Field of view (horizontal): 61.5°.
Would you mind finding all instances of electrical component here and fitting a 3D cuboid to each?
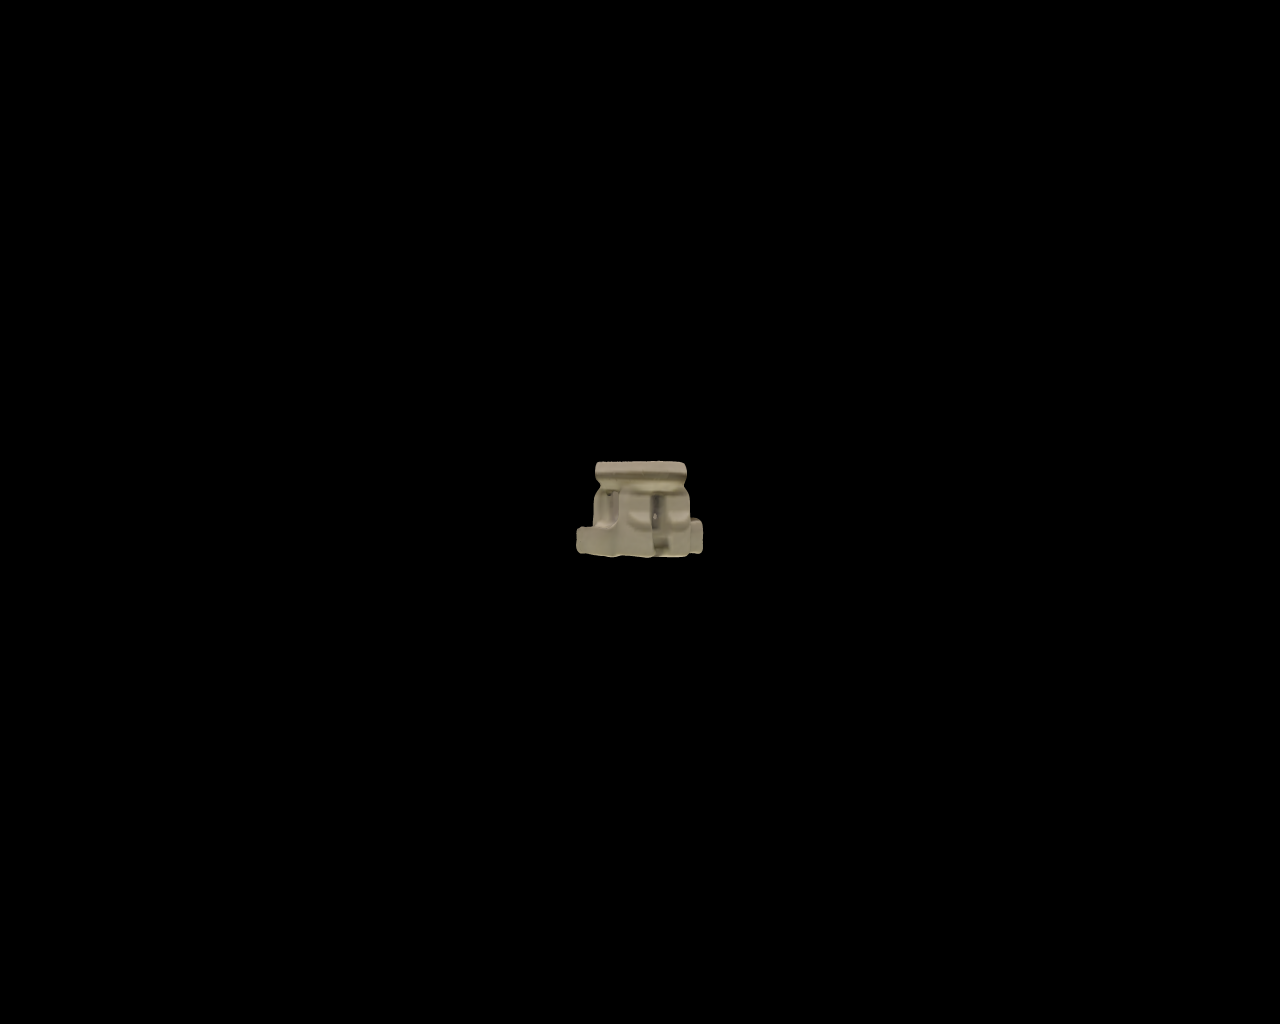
[{"bbox_3d":[0.001,-0.003,0.650,0.078,0.057,0.058,0,0,-28],"label":"electrical component"}]
